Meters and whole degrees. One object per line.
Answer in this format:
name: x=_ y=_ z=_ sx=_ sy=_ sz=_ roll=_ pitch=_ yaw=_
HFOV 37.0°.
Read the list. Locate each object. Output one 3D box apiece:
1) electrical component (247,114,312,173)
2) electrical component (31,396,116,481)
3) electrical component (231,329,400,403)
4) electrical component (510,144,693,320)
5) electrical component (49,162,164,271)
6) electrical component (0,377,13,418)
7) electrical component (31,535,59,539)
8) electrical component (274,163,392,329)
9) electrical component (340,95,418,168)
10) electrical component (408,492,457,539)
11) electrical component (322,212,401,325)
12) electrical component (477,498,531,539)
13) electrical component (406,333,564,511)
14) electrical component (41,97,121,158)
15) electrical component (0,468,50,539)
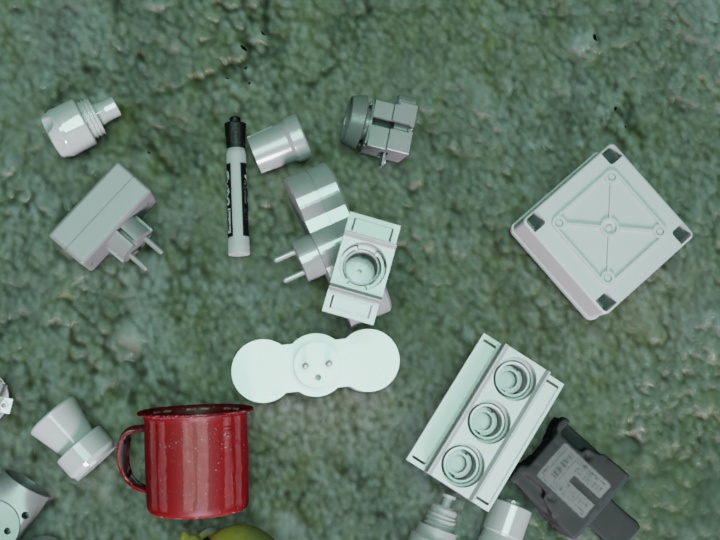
electrical component: x=-0.069 y=-0.107 z=0.921 sx=0.046 sy=0.040 sz=0.040 roll=-22 pitch=85 yaw=-1
electrical component: x=-0.233 y=0.137 z=0.874 sx=0.045 sy=0.045 sz=0.055 roll=-42 pitch=88 yaw=-8
electrical component: x=-0.036 y=0.078 z=0.882 sx=0.138 sy=0.073 sz=0.052 roll=-5 pitch=84 yaw=-5
electrical component: x=0.206 y=-0.032 z=0.923 sx=0.109 sy=0.056 sz=0.108 roll=-41 pitch=87 yaw=-8
electrical component: x=-0.199 y=-0.032 z=0.897 sx=0.076 sy=0.047 sz=0.083 roll=41 pitch=82 yaw=1
electrical component: x=-0.312 y=0.103 z=0.867 sx=0.066 sy=0.055 sz=0.048 roll=12 pitch=82 yaw=-3
electrical component: x=-0.256 y=0.239 z=0.846 sx=0.040 sy=0.078 sz=0.040 roll=0 pitch=97 yaw=-1
electrical component: x=-0.035 y=-0.014 z=0.904 sx=0.074 sy=0.052 sz=0.138 roll=-24 pitch=86 yaw=-7
electrical component: x=0.015 y=-0.123 z=0.926 sx=0.055 sy=0.048 sz=0.066 roll=13 pitch=82 yaw=-10
electrical component: x=0.061 y=0.223 z=0.888 sx=0.040 sy=0.040 sz=0.078 roll=20 pitch=81 yaw=-2
electrical component: x=0.000 y=0.000 z=0.845 sx=0.042 sy=0.064 sz=0.081 roll=17 pitch=83 yaw=-3
electrical component: x=0.117 y=0.223 z=0.893 sx=0.044 sy=0.044 sz=0.065 roll=22 pitch=77 yaw=-1
electrical component: x=0.102 y=0.125 z=0.892 sx=0.079 sy=0.063 sz=0.121 roll=33 pitch=82 yaw=0
electrical component: x=-0.233 y=-0.125 z=0.908 sx=0.062 sy=0.043 sz=0.043 roll=-29 pitch=86 yaw=-8
electrical component: x=-0.304 y=0.194 z=0.862 sx=0.079 sy=0.044 sz=0.077 roll=32 pitch=82 yaw=0
